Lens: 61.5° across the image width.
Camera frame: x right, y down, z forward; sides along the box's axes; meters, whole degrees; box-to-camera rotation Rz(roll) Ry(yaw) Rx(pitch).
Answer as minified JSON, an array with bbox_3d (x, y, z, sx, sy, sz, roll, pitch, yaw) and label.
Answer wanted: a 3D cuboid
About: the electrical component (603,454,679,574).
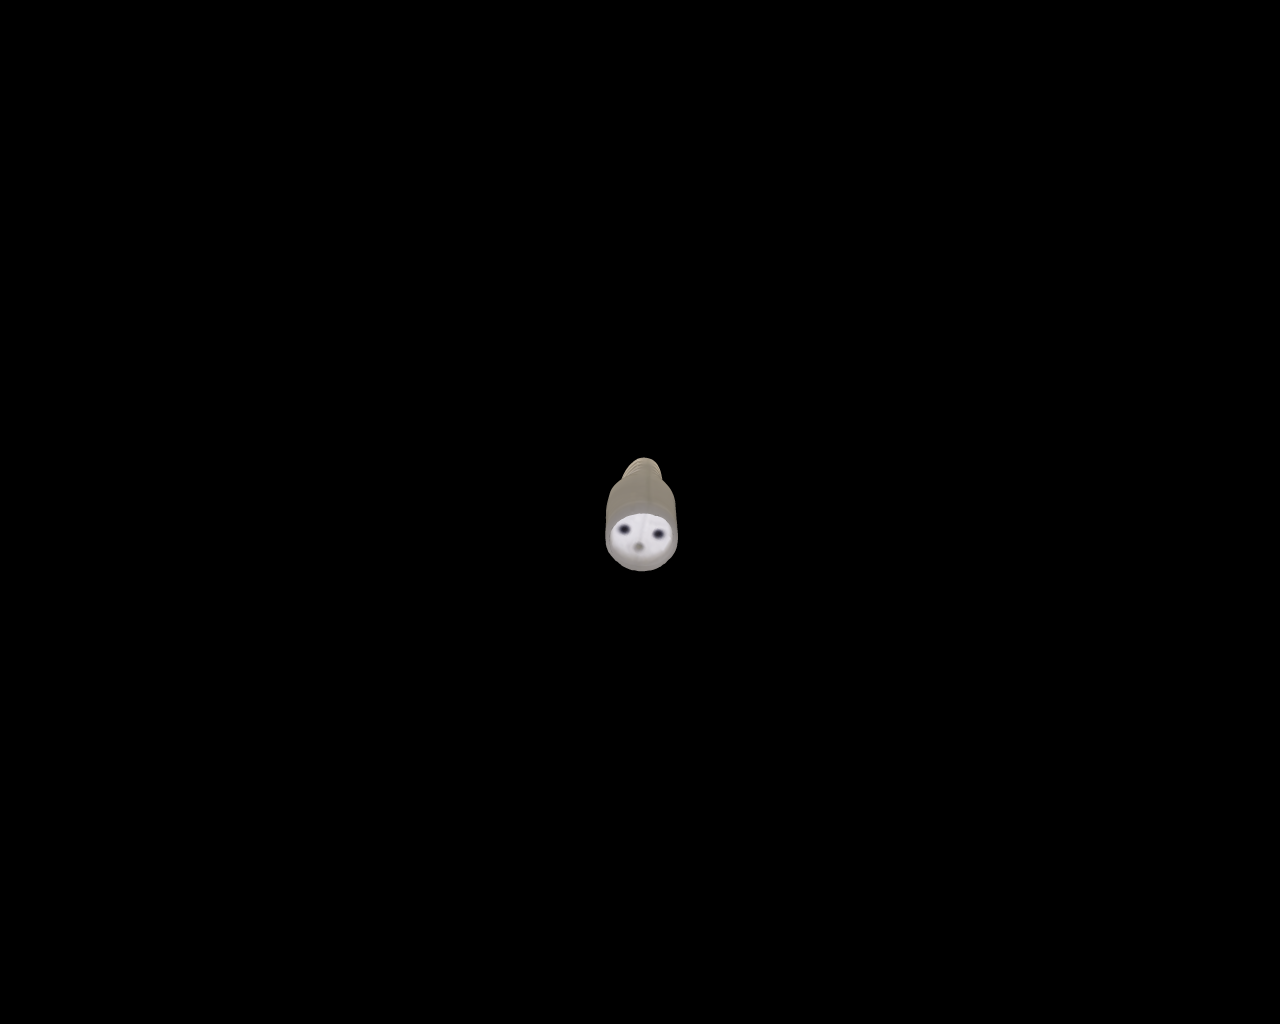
[{"bbox_3d":[0.001,-0.003,0.650,0.043,0.043,0.081,0,30,0],"label":"electrical component"}]
